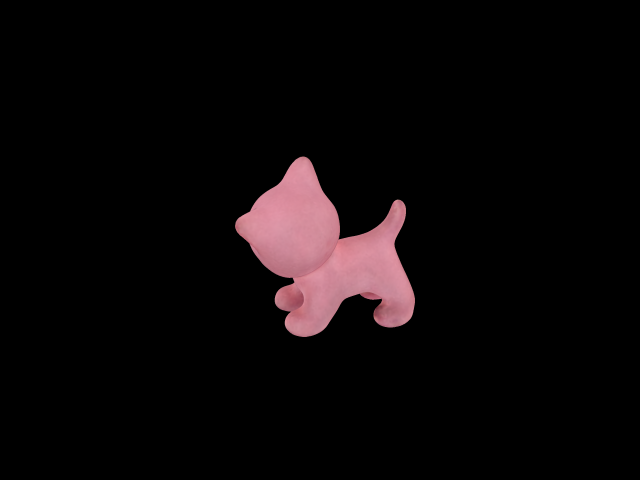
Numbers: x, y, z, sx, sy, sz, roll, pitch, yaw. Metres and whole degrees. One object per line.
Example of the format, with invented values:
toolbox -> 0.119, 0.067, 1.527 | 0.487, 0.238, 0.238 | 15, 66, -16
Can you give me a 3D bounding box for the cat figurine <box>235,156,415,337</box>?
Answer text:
cat figurine -> 0.004, 0.001, 0.400 | 0.128, 0.118, 0.067 | -6, 23, -14
